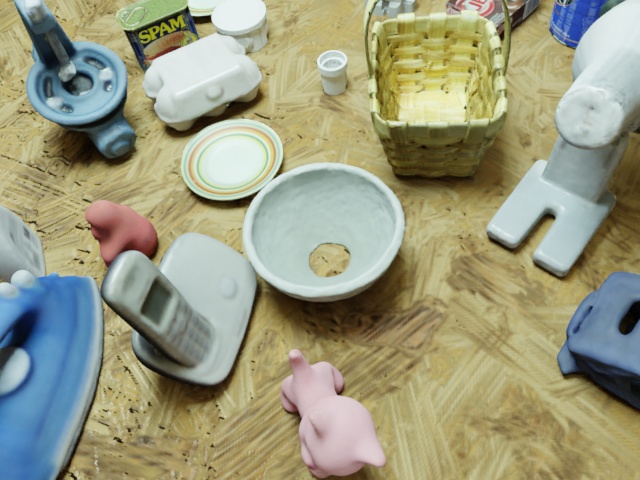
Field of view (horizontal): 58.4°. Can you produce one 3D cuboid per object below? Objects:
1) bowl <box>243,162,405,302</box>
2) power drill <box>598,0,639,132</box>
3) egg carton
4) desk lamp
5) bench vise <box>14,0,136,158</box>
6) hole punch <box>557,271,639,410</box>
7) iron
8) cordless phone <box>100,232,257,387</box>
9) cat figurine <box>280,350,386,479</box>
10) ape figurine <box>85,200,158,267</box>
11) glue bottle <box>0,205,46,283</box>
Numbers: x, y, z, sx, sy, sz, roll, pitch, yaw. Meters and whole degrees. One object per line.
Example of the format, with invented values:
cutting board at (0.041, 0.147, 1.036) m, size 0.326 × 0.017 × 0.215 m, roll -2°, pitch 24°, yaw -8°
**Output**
bowl at (0.006, 0.002, 0.613) m, size 0.167 × 0.075 × 0.167 m, roll -3°, pitch 57°, yaw 5°
power drill at (0.411, -0.223, 0.628) m, size 0.229 × 0.209 × 0.075 m, roll -13°, pitch 57°, yaw -1°
egg carton at (-0.159, -0.214, 0.775) m, size 0.150 × 0.069 × 0.107 m, roll -29°, pitch 58°, yaw -11°
desk lamp at (0.273, -0.103, 0.565) m, size 0.117 × 0.214 × 0.203 m, roll 32°, pitch 66°, yaw 24°
bench vise at (-0.333, -0.221, 0.712) m, size 0.206 × 0.220 × 0.122 m, roll 28°, pitch 65°, yaw 23°
hole punch at (0.283, 0.084, 0.516) m, size 0.100 × 0.091 × 0.109 m, roll 32°, pitch 66°, yaw 24°
iron at (-0.292, 0.117, 0.535) m, size 0.118 × 0.142 × 0.258 m, roll 4°, pitch 58°, yaw 10°
cordless phone at (-0.130, 0.043, 0.537) m, size 0.094 × 0.185 × 0.147 m, roll 6°, pitch 58°, yaw 11°
cat figurine at (0.005, 0.151, 0.491) m, size 0.067 × 0.118 × 0.127 m, roll -26°, pitch 58°, yaw -9°
ape figurine at (-0.229, -0.013, 0.641) m, size 0.076 × 0.092 × 0.078 m, roll 4°, pitch 58°, yaw 10°
glue bottle at (-0.353, -0.015, 0.609) m, size 0.037 × 0.173 × 0.078 m, roll -20°, pitch 57°, yaw -6°
